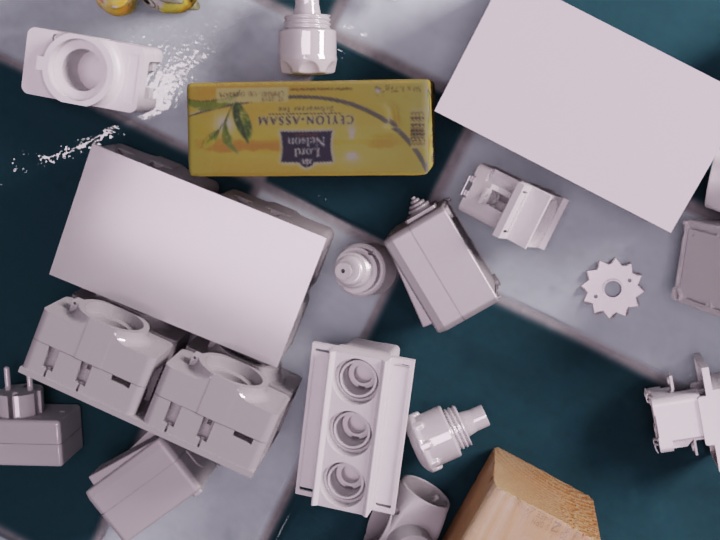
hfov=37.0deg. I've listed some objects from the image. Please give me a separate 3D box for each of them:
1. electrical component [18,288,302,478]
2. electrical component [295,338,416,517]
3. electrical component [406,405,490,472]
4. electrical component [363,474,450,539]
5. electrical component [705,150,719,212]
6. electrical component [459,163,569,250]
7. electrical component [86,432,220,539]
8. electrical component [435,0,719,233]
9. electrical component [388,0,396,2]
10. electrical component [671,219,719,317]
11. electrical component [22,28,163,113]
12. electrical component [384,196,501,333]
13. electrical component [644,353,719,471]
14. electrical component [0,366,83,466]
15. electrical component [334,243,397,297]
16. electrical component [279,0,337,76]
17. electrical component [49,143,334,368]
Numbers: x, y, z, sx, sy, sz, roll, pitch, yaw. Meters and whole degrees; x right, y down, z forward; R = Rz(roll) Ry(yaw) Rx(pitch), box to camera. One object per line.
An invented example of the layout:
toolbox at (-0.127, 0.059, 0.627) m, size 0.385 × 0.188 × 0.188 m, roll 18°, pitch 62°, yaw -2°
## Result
electrical component at (-0.145, 0.076, 0.819) m, size 0.186 × 0.105 × 0.060 m, roll 24°, pitch 102°, yaw 2°
electrical component at (-0.001, 0.118, 0.828) m, size 0.079 × 0.063 × 0.121 m, roll 9°, pitch 101°, yaw 13°
electrical component at (0.069, 0.125, 0.834) m, size 0.062 × 0.048 × 0.048 m, roll -24°, pitch 96°, yaw 1°
electrical component at (0.036, 0.211, 0.835) m, size 0.044 × 0.079 × 0.077 m, roll 25°, pitch 102°, yaw -15°
electrical component at (0.282, -0.052, 0.751) m, size 0.077 × 0.079 × 0.043 m, roll 13°, pitch 117°, yaw 21°
electrical component at (0.111, -0.048, 0.786) m, size 0.064 × 0.081 × 0.042 m, roll 31°, pitch 103°, yaw 24°
electrical component at (-0.172, 0.167, 0.860) m, size 0.096 × 0.061 × 0.061 m, roll -37°, pitch 94°, yaw 11°
electrical component at (0.162, -0.120, 0.771) m, size 0.186 × 0.060 × 0.105 m, roll 28°, pitch 102°, yaw 1°
electrical component at (0.027, -0.227, 0.782) m, size 0.035 × 0.035 × 0.061 m, roll 13°, pitch 104°, yaw 4°
electrical component at (0.272, 0.000, 0.770) m, size 0.061 × 0.096 × 0.061 m, roll 1°, pitch 101°, yaw -22°
electrical component at (-0.203, -0.151, 0.811) m, size 0.089 × 0.055 × 0.050 m, roll 11°, pitch 101°, yaw 5°
electrical component at (0.056, -0.008, 0.802) m, size 0.061 × 0.061 × 0.096 m, roll -30°, pitch 95°, yaw 11°
electrical component at (0.250, 0.109, 0.811) m, size 0.064 × 0.042 × 0.081 m, roll -11°, pitch 98°, yaw 12°
electrical component at (-0.274, 0.115, 0.870) m, size 0.083 × 0.047 × 0.075 m, roll 0°, pitch 100°, yaw 7°
electrical component at (0.000, 0.000, 0.806) m, size 0.040 × 0.078 × 0.040 m, roll 0°, pitch 91°, yaw 18°
electrical component at (-0.039, -0.175, 0.794) m, size 0.043 × 0.043 × 0.062 m, roll 1°, pitch 99°, yaw 7°
electrical component at (-0.126, -0.015, 0.823) m, size 0.186 × 0.060 × 0.105 m, roll 22°, pitch 102°, yaw 3°
